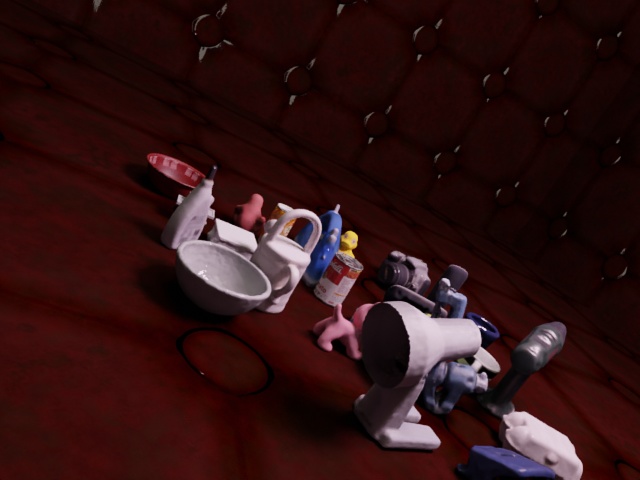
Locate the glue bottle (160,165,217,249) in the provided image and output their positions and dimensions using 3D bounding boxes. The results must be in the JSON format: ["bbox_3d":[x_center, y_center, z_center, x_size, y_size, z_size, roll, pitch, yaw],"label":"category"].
[{"bbox_3d":[-0.230,-0.063,1.062,0.037,0.173,0.078,36,17,19],"label":"glue bottle"}]

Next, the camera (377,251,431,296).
[{"bbox_3d":[0.214,0.083,1.545,0.137,0.100,0.142,14,23,-44],"label":"camera"}]

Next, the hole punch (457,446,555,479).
[{"bbox_3d":[0.285,0.353,0.880,0.109,0.091,0.100,19,20,-35],"label":"hole punch"}]

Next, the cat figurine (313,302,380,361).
[{"bbox_3d":[0.068,0.152,1.048,0.128,0.117,0.067,22,18,-28],"label":"cat figurine"}]

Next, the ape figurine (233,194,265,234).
[{"bbox_3d":[-0.160,-0.065,1.339,0.077,0.092,0.076,32,16,7],"label":"ape figurine"}]

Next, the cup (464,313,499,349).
[{"bbox_3d":[0.358,0.234,1.360,0.118,0.095,0.091,10,26,-51],"label":"cup"}]

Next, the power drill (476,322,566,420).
[{"bbox_3d":[0.419,0.262,1.177,0.075,0.208,0.230,38,18,25],"label":"power drill"}]

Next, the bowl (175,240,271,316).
[{"bbox_3d":[-0.169,0.074,0.941,0.167,0.074,0.167,28,16,-9],"label":"bowl"}]

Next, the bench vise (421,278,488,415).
[{"bbox_3d":[0.216,0.185,1.028,0.208,0.219,0.121,25,17,-17],"label":"bench vise"}]

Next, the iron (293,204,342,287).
[{"bbox_3d":[0.012,0.005,1.347,0.119,0.141,0.258,28,16,-9],"label":"iron"}]

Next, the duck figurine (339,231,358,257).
[{"bbox_3d":[0.069,0.016,1.514,0.077,0.086,0.105,32,16,6],"label":"duck figurine"}]

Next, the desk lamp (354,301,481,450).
[{"bbox_3d":[0.136,0.198,0.859,0.204,0.213,0.117,18,20,-36],"label":"desk lamp"}]

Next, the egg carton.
[{"bbox_3d":[0.397,0.380,1.038,0.150,0.069,0.107,31,16,0],"label":"egg carton"}]

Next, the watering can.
[{"bbox_3d":[-0.072,0.024,1.045,0.101,0.194,0.172,10,26,-51],"label":"watering can"}]

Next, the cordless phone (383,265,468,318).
[{"bbox_3d":[0.246,0.120,1.340,0.148,0.185,0.094,28,16,-7],"label":"cordless phone"}]
